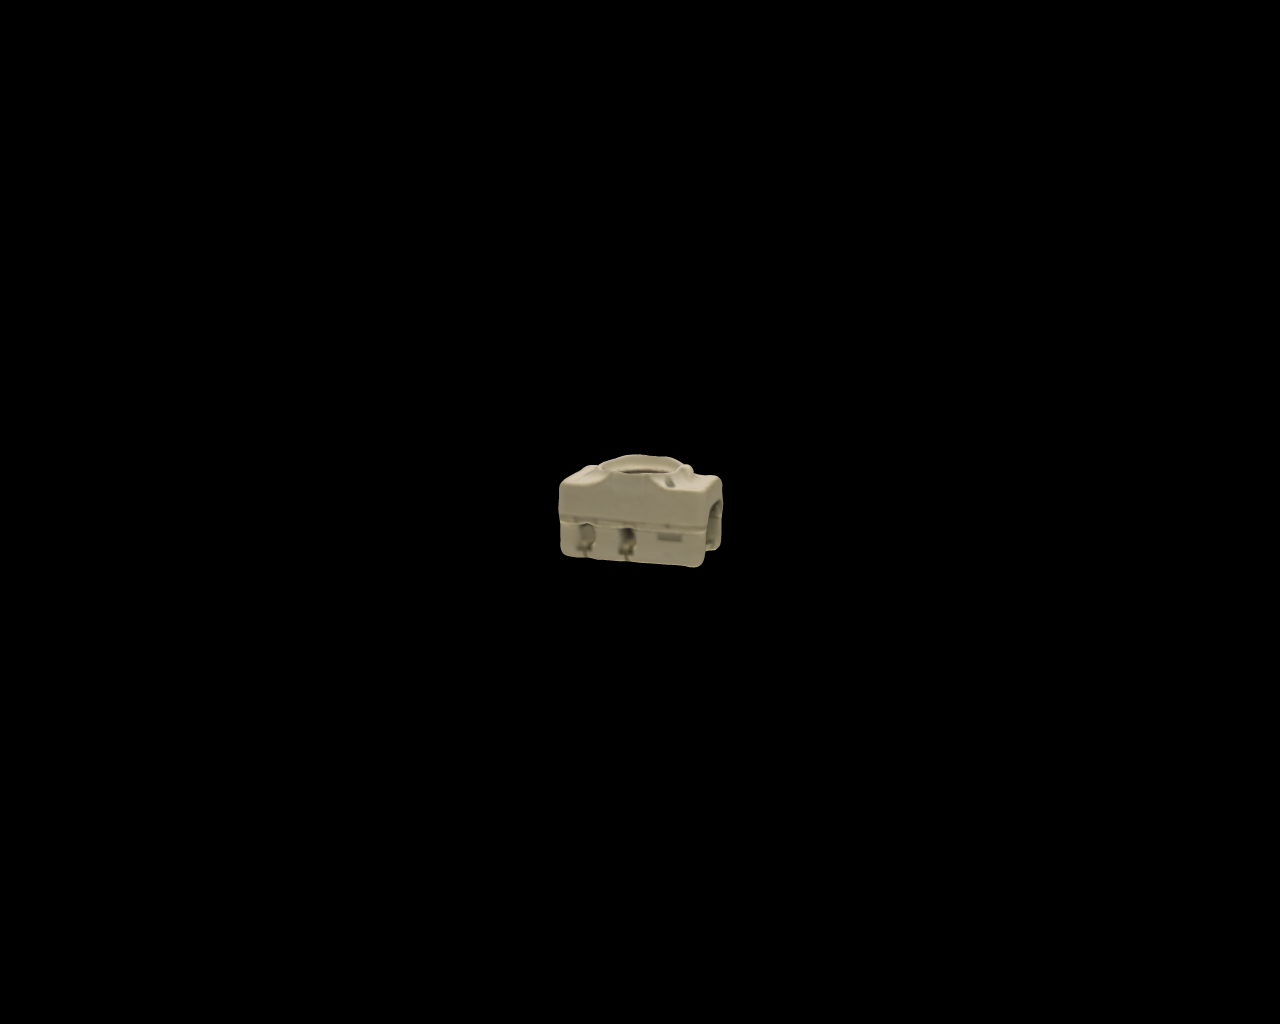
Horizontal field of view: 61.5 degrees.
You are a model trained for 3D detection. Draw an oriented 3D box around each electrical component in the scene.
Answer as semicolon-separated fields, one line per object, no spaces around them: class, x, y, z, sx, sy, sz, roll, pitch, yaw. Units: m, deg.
electrical component;0.001;-0.003;0.650;0.089;0.055;0.050;5;16;18
